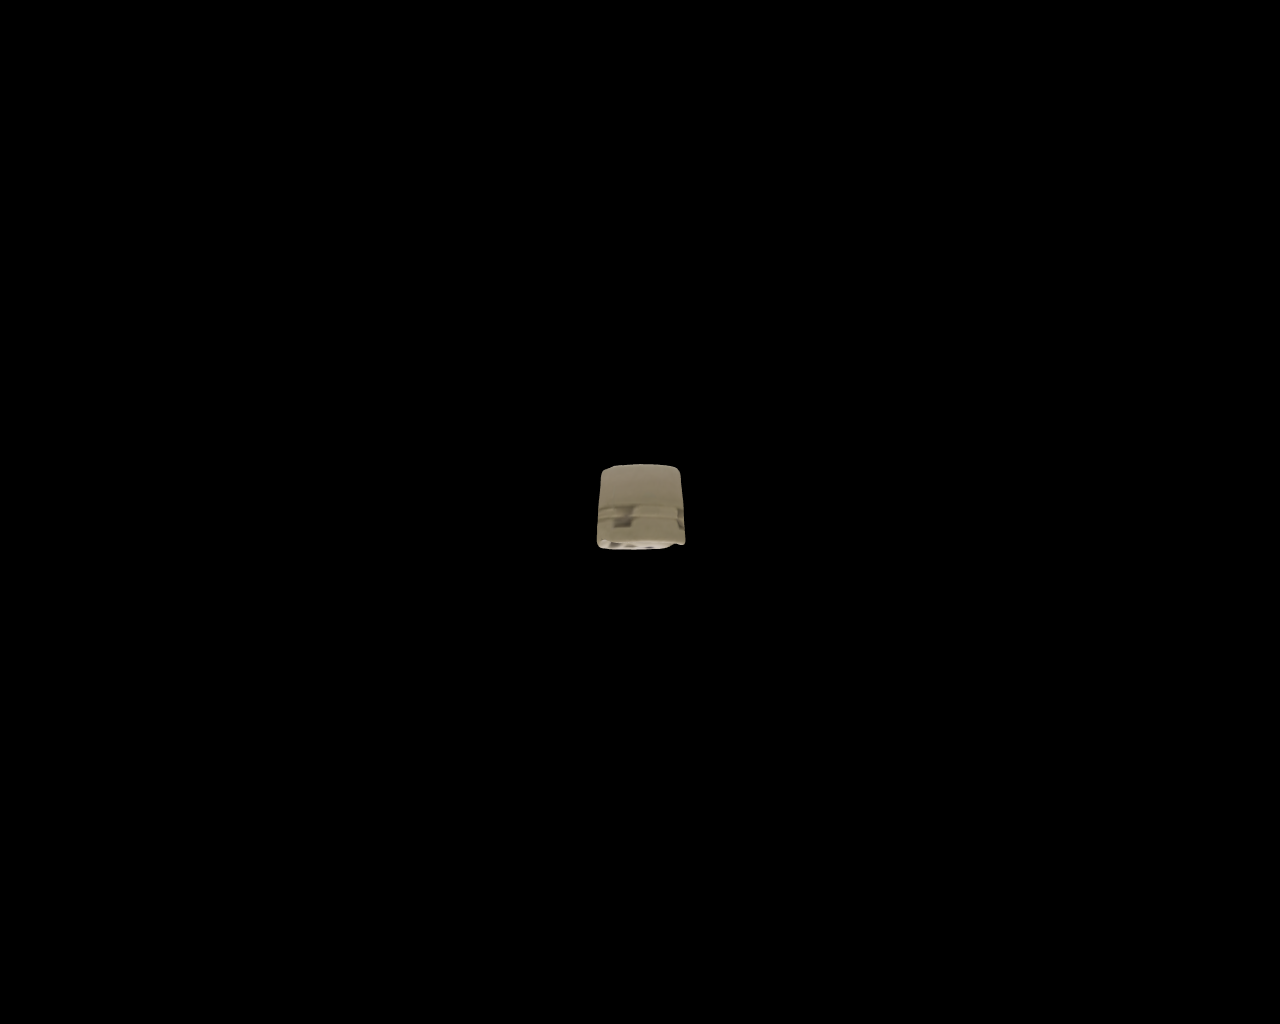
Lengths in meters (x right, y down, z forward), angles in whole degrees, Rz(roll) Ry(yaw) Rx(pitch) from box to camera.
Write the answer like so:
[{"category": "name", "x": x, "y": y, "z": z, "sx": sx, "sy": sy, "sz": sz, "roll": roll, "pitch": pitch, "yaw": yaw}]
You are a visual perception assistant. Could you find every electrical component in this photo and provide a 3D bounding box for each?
[{"category": "electrical component", "x": 0.001, "y": -0.003, "z": 0.650, "sx": 0.055, "sy": 0.047, "sz": 0.055, "roll": 0, "pitch": -7, "yaw": 0}]
